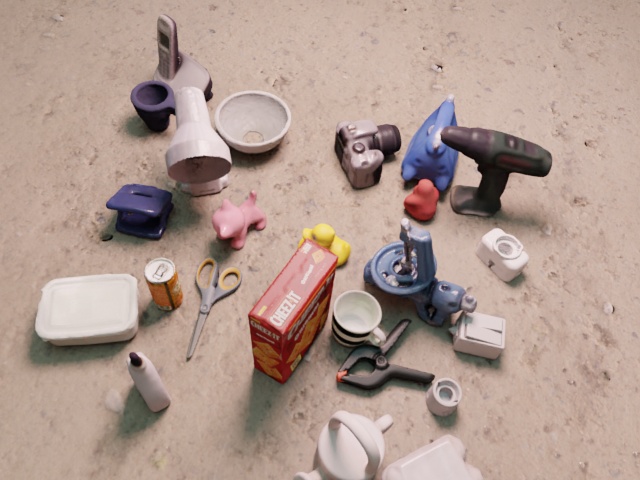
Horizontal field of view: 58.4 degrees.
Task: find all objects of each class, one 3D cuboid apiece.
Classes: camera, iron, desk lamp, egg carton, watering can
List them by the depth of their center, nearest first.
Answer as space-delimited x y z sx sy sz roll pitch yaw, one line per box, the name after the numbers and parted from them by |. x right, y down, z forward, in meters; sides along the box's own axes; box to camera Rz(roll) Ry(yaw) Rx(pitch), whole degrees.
0.041 0.316 0.845 0.100 0.194 0.173 28 59 13 | watering can
0.176 0.378 0.892 0.150 0.069 0.107 -22 62 -18 | egg carton
-0.242 -0.178 1.127 0.118 0.213 0.203 -9 58 -10 | desk lamp
0.112 -0.204 1.243 0.137 0.101 0.143 -14 59 -13 | camera
0.262 -0.238 1.254 0.118 0.141 0.258 17 57 6 | iron

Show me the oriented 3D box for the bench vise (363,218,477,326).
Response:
0.187 0.047 1.017 0.207 0.220 0.121 13 57 3 | bench vise

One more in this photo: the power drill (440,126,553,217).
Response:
0.334 -0.139 1.157 0.229 0.208 0.075 6 57 -1 | power drill

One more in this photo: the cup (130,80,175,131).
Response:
-0.348 -0.282 1.255 0.117 0.095 0.092 23 58 10 | cup

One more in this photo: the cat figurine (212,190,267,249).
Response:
-0.161 -0.044 1.105 0.067 0.118 0.128 33 60 16 | cat figurine

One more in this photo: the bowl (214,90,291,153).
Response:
-0.147 -0.248 1.263 0.167 0.075 0.167 2 57 -4 | bowl

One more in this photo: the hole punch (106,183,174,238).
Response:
-0.351 -0.070 1.120 0.108 0.091 0.101 10 57 2 | hole punch

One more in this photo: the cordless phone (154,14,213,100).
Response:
-0.311 -0.396 1.278 0.147 0.185 0.094 36 61 17 | cordless phone

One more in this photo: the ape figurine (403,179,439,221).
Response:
0.214 -0.090 1.184 0.078 0.092 0.076 -5 58 -8 | ape figurine

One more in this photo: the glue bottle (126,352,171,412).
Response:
-0.276 0.211 0.897 0.037 0.173 0.078 -31 65 -22 | glue bottle

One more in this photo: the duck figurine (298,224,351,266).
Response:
0.010 0.004 1.108 0.104 0.086 0.077 11 57 2 | duck figurine
